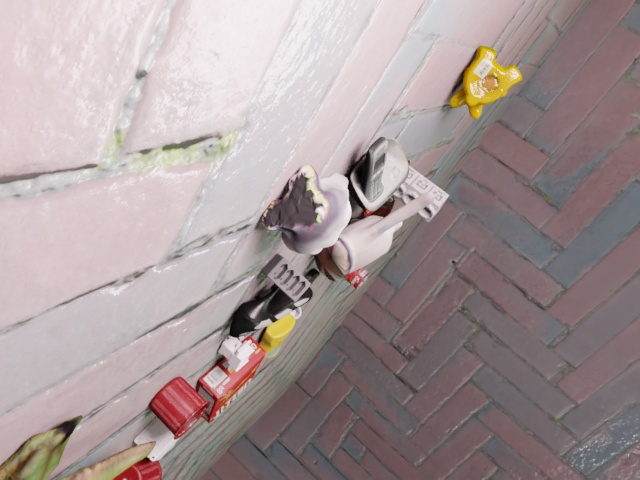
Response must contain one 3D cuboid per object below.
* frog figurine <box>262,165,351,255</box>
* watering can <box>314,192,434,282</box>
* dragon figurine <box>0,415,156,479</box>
[{"bbox_3d":[0.002,-0.041,0.821,0.159,0.123,0.137,16,95,-64],"label":"frog figurine"},{"bbox_3d":[0.112,-0.007,1.211,0.227,0.105,0.342,-27,171,-28],"label":"watering can"},{"bbox_3d":[-0.367,0.344,0.708,0.416,0.123,0.238,-36,154,-56],"label":"dragon figurine"}]
